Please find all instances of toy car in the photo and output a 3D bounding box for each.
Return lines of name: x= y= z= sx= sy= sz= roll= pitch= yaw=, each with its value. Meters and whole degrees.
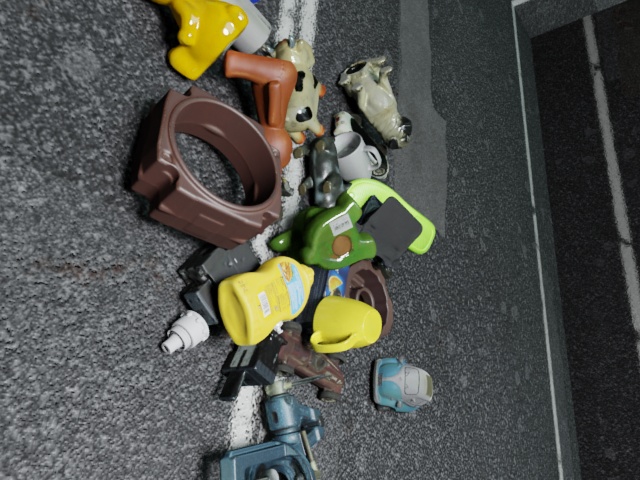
toy car: x=-0.012 y=0.215 z=0.932 sx=0.202 sy=0.053 sz=0.089 roll=41 pitch=45 yaw=-38
toy car: x=0.184 y=0.309 z=1.127 sx=0.161 sy=0.103 sz=0.109 roll=34 pitch=54 yaw=-41
toy car: x=0.097 y=-0.212 z=1.220 sx=0.201 sy=0.056 sz=0.073 roll=39 pitch=43 yaw=-42

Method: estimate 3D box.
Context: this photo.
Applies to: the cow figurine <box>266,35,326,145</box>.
cow figurine: x=-0.048 y=-0.297 z=1.026 sx=0.127 sy=0.086 sz=0.195 roll=32 pitch=55 yaw=-53

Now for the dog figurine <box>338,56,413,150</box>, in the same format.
dog figurine: x=0.133 y=-0.312 z=1.254 sx=0.172 sy=0.121 sz=0.190 roll=-101 pitch=164 yaw=-52

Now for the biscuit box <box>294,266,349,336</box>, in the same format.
biscuit box: x=0.010 y=0.074 z=0.996 sx=0.059 sy=0.063 sz=0.203 roll=41 pitch=49 yaw=-40

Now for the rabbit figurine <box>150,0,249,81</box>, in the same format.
rabbit figurine: x=-0.199 y=-0.349 z=0.795 sx=0.173 sy=0.162 sz=0.122 roll=45 pitch=55 yaw=-12

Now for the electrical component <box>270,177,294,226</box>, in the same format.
electrical component: x=-0.083 y=-0.065 z=0.911 sx=0.102 sy=0.045 sz=0.078 roll=-32 pitch=117 yaw=-61

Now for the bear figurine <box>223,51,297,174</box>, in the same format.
bear figurine: x=-0.103 y=-0.209 z=0.910 sx=0.120 sy=0.132 sz=0.195 roll=-94 pitch=-165 yaw=-70

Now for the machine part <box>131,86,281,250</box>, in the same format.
machine part: x=-0.152 y=-0.103 z=0.763 sx=0.201 sy=0.087 sz=0.201 roll=26 pitch=46 yaw=-35

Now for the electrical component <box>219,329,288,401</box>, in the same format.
electrical component: x=-0.103 y=0.190 z=0.792 sx=0.047 sy=0.075 sz=0.119 roll=49 pitch=39 yaw=-32

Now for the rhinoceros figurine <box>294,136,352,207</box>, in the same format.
rhinoceros figurine: x=0.013 y=-0.110 z=1.060 sx=0.112 sy=0.073 sz=0.190 roll=-13 pitch=91 yaw=-61

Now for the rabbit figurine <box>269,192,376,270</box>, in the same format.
rabbit figurine: x=-0.002 y=-0.003 z=0.949 sx=0.159 sy=0.170 sz=0.121 roll=-36 pitch=113 yaw=-8

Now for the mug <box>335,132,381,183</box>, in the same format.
mug: x=0.080 y=-0.167 z=1.142 sx=0.107 sy=0.110 sz=0.081 roll=56 pitch=39 yaw=-46

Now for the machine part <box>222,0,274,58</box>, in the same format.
machine part: x=-0.163 y=-0.393 z=0.899 sx=0.243 sy=0.079 sz=0.079 roll=37 pitch=51 yaw=-42

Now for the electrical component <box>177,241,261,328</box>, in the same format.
electrical component: x=-0.143 y=0.062 z=0.795 sx=0.114 sy=0.058 sz=0.134 roll=58 pitch=39 yaw=-22

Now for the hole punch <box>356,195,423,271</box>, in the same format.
hole punch: x=0.127 y=-0.022 z=1.100 sx=0.142 sy=0.092 sz=0.116 roll=44 pitch=85 yaw=-23

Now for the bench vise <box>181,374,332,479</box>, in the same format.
bench vise: x=-0.068 y=0.310 z=0.764 sx=0.240 sy=0.129 sz=0.223 roll=19 pitch=64 yaw=-57

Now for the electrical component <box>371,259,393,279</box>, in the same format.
electrical component: x=0.124 y=0.066 z=1.155 sx=0.094 sy=0.063 sz=0.021 roll=51 pitch=42 yaw=-32

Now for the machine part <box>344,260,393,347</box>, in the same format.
machine part: x=0.079 y=0.127 z=1.081 sx=0.179 sy=0.056 sz=0.179 roll=22 pitch=61 yaw=-48
